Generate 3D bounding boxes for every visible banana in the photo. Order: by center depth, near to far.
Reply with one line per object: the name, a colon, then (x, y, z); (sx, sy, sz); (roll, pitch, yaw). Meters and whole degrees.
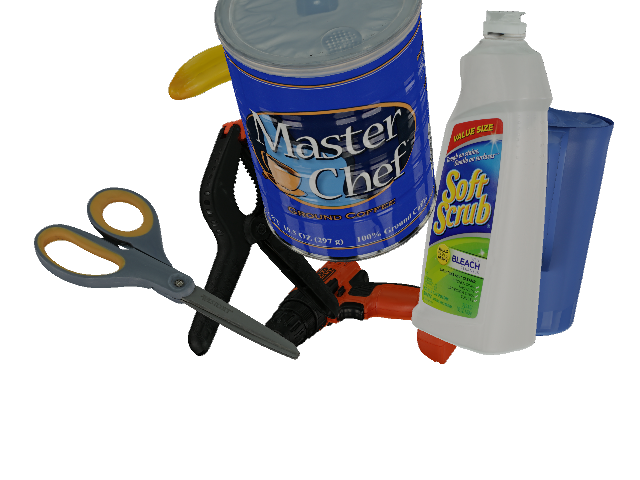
banana: (-0.071, -0.178, 1.099); (0.197, 0.070, 0.037); (-7, -40, -29)

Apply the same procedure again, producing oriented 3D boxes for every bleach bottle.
bleach bottle: (0.125, -0.046, 0.811); (0.067, 0.251, 0.103); (-7, 16, -34)

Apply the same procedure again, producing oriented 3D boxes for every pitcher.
pitcher: (0.235, -0.021, 1.162); (0.149, 0.243, 0.145); (-7, 19, -35)

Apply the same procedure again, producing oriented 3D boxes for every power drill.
power drill: (0.053, 0.077, 1.122); (0.188, 0.057, 0.184); (10, 29, 23)

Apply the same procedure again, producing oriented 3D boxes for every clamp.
clamp: (-0.055, -0.006, 0.991); (0.164, 0.210, 0.036); (-4, 0, -37)

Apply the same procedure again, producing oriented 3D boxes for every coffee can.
coffee can: (0.008, -0.072, 0.572); (0.103, 0.102, 0.140); (0, -41, 11)

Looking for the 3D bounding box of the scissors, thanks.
scissors: (-0.097, 0.016, 0.739); (0.202, 0.096, 0.016); (16, -39, 8)
